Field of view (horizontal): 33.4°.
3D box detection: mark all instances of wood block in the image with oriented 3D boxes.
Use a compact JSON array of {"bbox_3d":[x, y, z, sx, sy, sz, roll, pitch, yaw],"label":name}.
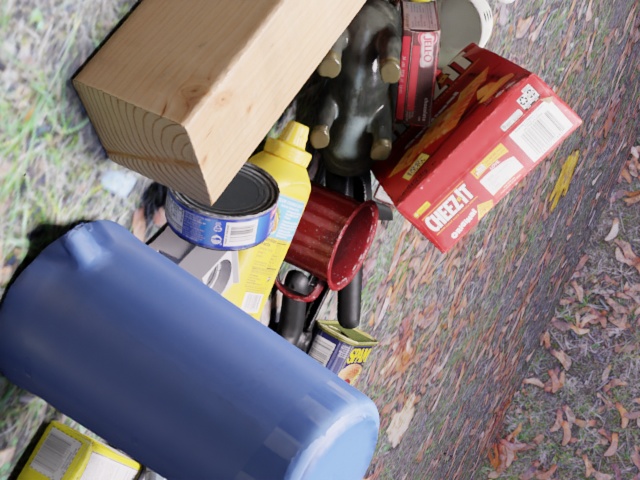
[{"bbox_3d":[-0.059,-0.138,0.724,0.206,0.091,0.090,-56,157,-24],"label":"wood block"}]

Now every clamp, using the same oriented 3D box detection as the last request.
[{"bbox_3d":[-0.031,0.097,1.123,0.120,0.039,0.171,10,100,-68],"label":"clamp"},{"bbox_3d":[0.034,-0.013,1.126,0.210,0.036,0.164,67,35,-58],"label":"clamp"}]

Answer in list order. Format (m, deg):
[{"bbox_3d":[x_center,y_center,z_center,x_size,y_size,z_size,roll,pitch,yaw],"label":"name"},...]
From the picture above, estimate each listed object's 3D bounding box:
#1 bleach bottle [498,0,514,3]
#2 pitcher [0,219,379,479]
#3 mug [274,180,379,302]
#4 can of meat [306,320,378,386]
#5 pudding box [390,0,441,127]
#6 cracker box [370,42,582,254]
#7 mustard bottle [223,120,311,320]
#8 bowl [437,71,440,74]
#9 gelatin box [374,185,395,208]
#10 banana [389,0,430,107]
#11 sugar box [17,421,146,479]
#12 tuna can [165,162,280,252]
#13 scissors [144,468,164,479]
[{"bbox_3d":[0.209,-0.351,1.146,0.068,0.103,0.251,-47,161,-20],"label":"bleach bottle"},{"bbox_3d":[-0.086,0.102,0.707,0.145,0.243,0.149,-62,154,2],"label":"pitcher"},{"bbox_3d":[-0.007,0.001,1.014,0.117,0.082,0.093,-67,159,3],"label":"mug"},{"bbox_3d":[0.016,0.145,1.265,0.084,0.057,0.102,-64,159,5],"label":"can of meat"},{"bbox_3d":[0.088,-0.165,0.983,0.113,0.039,0.090,-87,-179,-63],"label":"pudding box"},{"bbox_3d":[0.129,-0.094,0.991,0.164,0.072,0.214,-45,-163,8],"label":"cracker box"},{"bbox_3d":[-0.055,-0.012,0.917,0.096,0.058,0.191,16,99,-65],"label":"mustard bottle"},{"bbox_3d":[0.144,-0.136,1.208,0.161,0.055,0.162,8,80,-53],"label":"bowl"},{"bbox_3d":[0.104,-0.080,1.262,0.089,0.030,0.073,-66,159,2],"label":"gelatin box"},{"bbox_3d":[0.080,-0.161,1.084,0.069,0.037,0.198,-10,130,-29],"label":"banana"},{"bbox_3d":[-0.189,0.210,0.861,0.093,0.048,0.176,-60,162,-13],"label":"sugar box"},{"bbox_3d":[-0.075,-0.028,0.813,0.086,0.086,0.034,-39,148,-49],"label":"tuna can"},{"bbox_3d":[-0.139,0.184,0.868,0.201,0.016,0.096,-82,163,-66],"label":"scissors"}]
